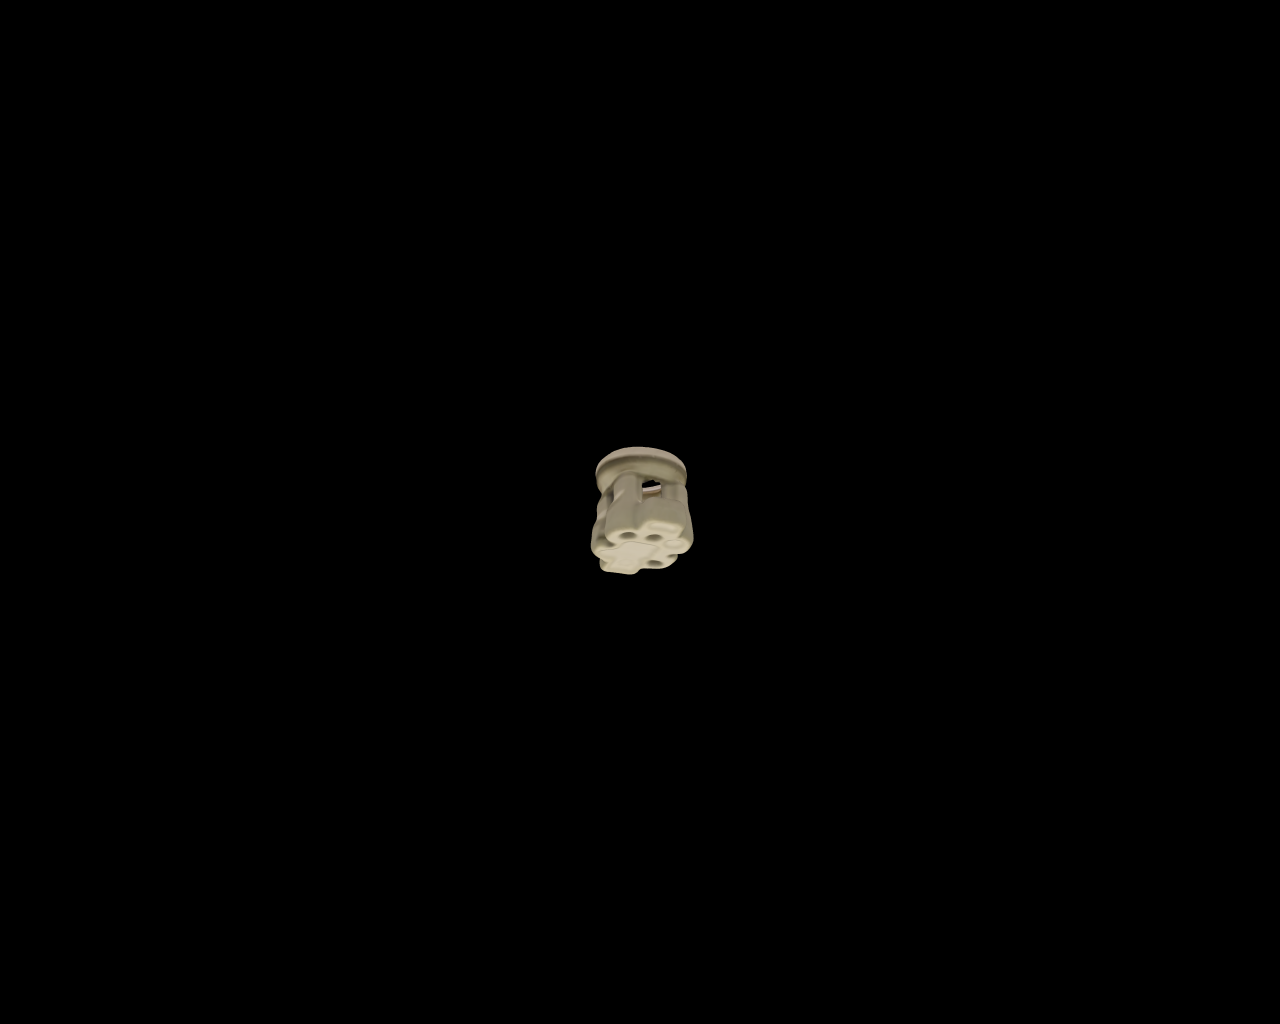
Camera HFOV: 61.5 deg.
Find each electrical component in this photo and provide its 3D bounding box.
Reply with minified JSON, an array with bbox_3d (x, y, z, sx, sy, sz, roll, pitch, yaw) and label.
[{"bbox_3d":[0.001,-0.003,0.650,0.058,0.057,0.078,11,-29,-21],"label":"electrical component"}]
